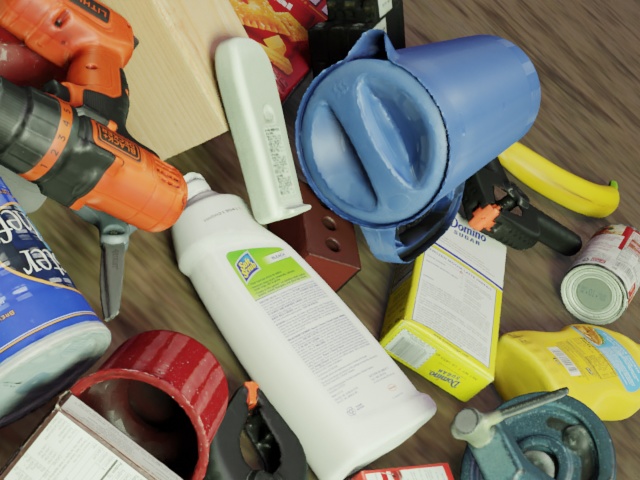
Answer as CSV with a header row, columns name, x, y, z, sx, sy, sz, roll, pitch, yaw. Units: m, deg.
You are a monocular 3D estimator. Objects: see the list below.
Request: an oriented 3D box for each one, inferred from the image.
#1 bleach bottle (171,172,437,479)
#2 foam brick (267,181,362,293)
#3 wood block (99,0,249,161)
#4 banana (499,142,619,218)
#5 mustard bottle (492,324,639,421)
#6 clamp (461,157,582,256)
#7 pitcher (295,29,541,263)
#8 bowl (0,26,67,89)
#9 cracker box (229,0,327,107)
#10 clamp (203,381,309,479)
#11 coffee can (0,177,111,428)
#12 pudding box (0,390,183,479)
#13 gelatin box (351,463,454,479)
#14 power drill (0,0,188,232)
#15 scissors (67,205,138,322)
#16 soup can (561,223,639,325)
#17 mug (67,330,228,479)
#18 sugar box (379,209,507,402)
name,x,y,z,sx,sy,sz,roll,pitch,yaw
bleach bottle,-0.028,0.052,0.787,0.102,0.068,0.251,-19,66,-45
foam brick,-0.006,0.001,0.860,0.052,0.051,0.078,16,45,-30
wood block,-0.132,-0.175,0.828,0.206,0.091,0.090,61,36,-12
banana,0.262,-0.064,1.164,0.197,0.037,0.070,19,25,-29
mustard bottle,0.239,0.119,0.954,0.191,0.058,0.096,-3,43,-42
clamp,0.189,-0.029,1.034,0.164,0.036,0.209,45,22,2
pitcher,0.095,-0.093,0.896,0.145,0.149,0.242,47,35,10
bowl,-0.252,-0.161,0.798,0.162,0.055,0.162,23,43,-23
cracker box,-0.071,-0.206,0.979,0.164,0.072,0.213,40,38,-5
clamp,-0.047,0.170,0.681,0.120,0.039,0.171,11,44,-40
coffee can,-0.203,0.029,0.625,0.102,0.103,0.140,-23,71,-49
pudding box,-0.125,0.153,0.586,0.113,0.090,0.039,39,0,-6
gelatin box,0.064,0.199,0.754,0.089,0.030,0.073,4,54,-38
power drill,-0.175,-0.102,0.696,0.184,0.057,0.188,31,30,-40
scissors,-0.122,-0.006,0.722,0.096,0.016,0.202,-8,32,-22
soup can,0.288,0.033,1.068,0.068,0.069,0.102,46,39,4
mug,-0.100,0.116,0.646,0.081,0.093,0.117,-63,142,-71
sugar box,0.109,0.046,0.922,0.093,0.048,0.176,34,36,-12
